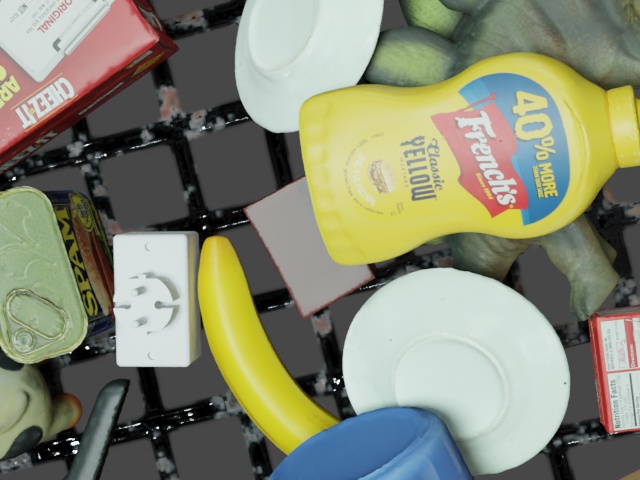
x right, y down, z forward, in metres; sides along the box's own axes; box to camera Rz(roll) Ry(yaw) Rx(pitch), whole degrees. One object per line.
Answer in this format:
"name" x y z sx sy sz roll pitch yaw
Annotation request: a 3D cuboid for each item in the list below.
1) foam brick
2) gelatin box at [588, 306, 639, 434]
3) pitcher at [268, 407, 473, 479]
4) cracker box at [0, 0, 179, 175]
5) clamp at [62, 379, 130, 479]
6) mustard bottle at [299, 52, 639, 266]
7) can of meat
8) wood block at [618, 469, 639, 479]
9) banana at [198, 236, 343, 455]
"foam brick" -0.004 0.001 0.663 0.053 0.051 0.078 -28 90 6
"gelatin box" 0.213 0.076 0.655 0.089 0.030 0.073 -8 95 6
"pitcher" 0.052 0.225 0.591 0.145 0.149 0.243 -15 104 39
"cracker box" -0.215 -0.164 0.666 0.164 0.072 0.214 -33 91 8
"clamp" -0.143 0.189 0.694 0.120 0.039 0.171 41 91 7
"mustard bottle" 0.089 -0.046 0.559 0.192 0.058 0.096 -9 99 18
"can of meat" -0.167 0.018 0.664 0.057 0.084 0.102 -17 91 8
"wood block" 0.241 0.171 0.628 0.206 0.090 0.090 -29 90 8
"banana" -0.022 0.088 0.681 0.198 0.037 0.069 46 76 0
